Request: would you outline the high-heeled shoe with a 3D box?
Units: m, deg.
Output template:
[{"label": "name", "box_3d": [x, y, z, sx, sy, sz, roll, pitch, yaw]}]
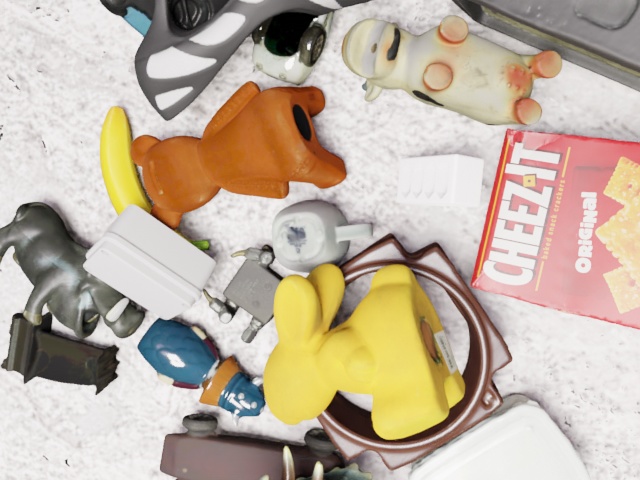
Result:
[{"label": "high-heeled shoe", "box_3d": [-0.055, -0.188, 0.520, 0.249, 0.086, 0.145, -1, 118, -4]}]

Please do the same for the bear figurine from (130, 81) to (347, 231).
[{"label": "bear figurine", "box_3d": [-0.090, -0.083, 0.569, 0.196, 0.132, 0.120, -20, 87, 26]}]

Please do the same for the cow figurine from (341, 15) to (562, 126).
[{"label": "cow figurine", "box_3d": [0.116, -0.170, 0.534, 0.195, 0.127, 0.085, 15, 95, -8]}]

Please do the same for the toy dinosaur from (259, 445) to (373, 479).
[{"label": "toy dinosaur", "box_3d": [0.079, 0.345, 0.496, 0.405, 0.131, 0.192, 31, 70, -5]}]

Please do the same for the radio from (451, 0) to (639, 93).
[{"label": "radio", "box_3d": [0.228, -0.197, 0.465, 0.230, 0.131, 0.073, 35, 112, 25]}]

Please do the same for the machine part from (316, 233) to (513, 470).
[{"label": "machine part", "box_3d": [0.074, 0.111, 0.554, 0.201, 0.087, 0.201, -34, 87, 6]}]

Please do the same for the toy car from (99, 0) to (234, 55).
[{"label": "toy car", "box_3d": [-0.158, -0.255, 0.560, 0.109, 0.161, 0.103, -54, 41, 14]}]

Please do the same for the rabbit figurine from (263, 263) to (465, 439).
[{"label": "rabbit figurine", "box_3d": [0.016, 0.101, 0.465, 0.173, 0.122, 0.162, -28, 85, 26]}]

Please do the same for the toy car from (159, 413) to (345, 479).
[{"label": "toy car", "box_3d": [-0.073, 0.246, 0.592, 0.202, 0.053, 0.089, 7, 88, 3]}]

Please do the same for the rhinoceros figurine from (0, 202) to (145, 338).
[{"label": "rhinoceros figurine", "box_3d": [-0.280, 0.041, 0.608, 0.112, 0.073, 0.190, -44, 84, -4]}]

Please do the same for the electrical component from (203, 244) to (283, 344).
[{"label": "electrical component", "box_3d": [-0.077, 0.055, 0.591, 0.078, 0.045, 0.102, 42, 96, 5]}]

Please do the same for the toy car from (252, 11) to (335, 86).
[{"label": "toy car", "box_3d": [-0.010, -0.266, 0.569, 0.074, 0.056, 0.201, 23, 93, 10]}]

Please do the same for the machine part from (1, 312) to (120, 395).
[{"label": "machine part", "box_3d": [-0.304, 0.134, 0.627, 0.139, 0.039, 0.084, 15, 88, 8]}]

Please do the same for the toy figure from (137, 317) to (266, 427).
[{"label": "toy figure", "box_3d": [-0.126, 0.143, 0.595, 0.154, 0.058, 0.064, 35, 102, 0]}]

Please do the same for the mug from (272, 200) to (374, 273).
[{"label": "mug", "box_3d": [-0.001, -0.002, 0.549, 0.110, 0.107, 0.080, 0, 93, 9]}]
